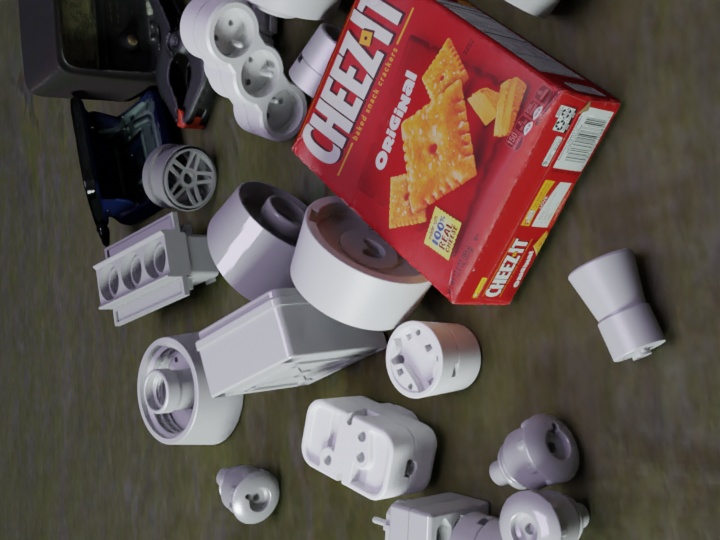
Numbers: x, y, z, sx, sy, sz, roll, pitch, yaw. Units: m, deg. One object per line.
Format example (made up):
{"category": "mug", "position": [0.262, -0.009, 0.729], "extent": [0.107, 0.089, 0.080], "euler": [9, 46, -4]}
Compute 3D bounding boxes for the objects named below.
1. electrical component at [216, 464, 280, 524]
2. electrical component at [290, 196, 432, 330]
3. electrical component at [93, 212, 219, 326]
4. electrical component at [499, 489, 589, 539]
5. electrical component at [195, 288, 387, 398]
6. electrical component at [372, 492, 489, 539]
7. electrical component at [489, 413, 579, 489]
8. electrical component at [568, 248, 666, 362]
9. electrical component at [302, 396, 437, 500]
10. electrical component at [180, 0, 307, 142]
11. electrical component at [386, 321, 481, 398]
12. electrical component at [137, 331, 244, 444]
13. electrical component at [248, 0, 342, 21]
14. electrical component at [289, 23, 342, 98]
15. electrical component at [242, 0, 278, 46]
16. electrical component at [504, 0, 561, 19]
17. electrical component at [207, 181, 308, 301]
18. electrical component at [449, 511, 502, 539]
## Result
{"category": "electrical component", "position": [-0.104, 0.192, 0.948], "extent": [0.062, 0.048, 0.048], "euler": [16, 101, 51]}
{"category": "electrical component", "position": [0.000, 0.000, 0.802], "extent": [0.108, 0.108, 0.060], "euler": [48, 128, 35]}
{"category": "electrical component", "position": [-0.194, 0.001, 1.029], "extent": [0.121, 0.063, 0.078], "euler": [-22, 74, 43]}
{"category": "electrical component", "position": [0.125, 0.164, 0.700], "extent": [0.048, 0.062, 0.048], "euler": [0, 89, 45]}
{"category": "electrical component", "position": [-0.054, 0.057, 0.853], "extent": [0.109, 0.109, 0.056], "euler": [-29, 71, 42]}
{"category": "electrical component", "position": [0.043, 0.188, 0.781], "extent": [0.077, 0.066, 0.047], "euler": [4, 92, 46]}
{"category": "electrical component", "position": [0.113, 0.128, 0.727], "extent": [0.062, 0.048, 0.048], "euler": [-40, 62, 45]}
{"category": "electrical component", "position": [0.165, 0.025, 0.678], "extent": [0.044, 0.044, 0.065], "euler": [-34, 70, 40]}
{"category": "electrical component", "position": [0.010, 0.133, 0.821], "extent": [0.095, 0.059, 0.053], "euler": [19, 102, 44]}
{"category": "electrical component", "position": [-0.106, -0.170, 0.901], "extent": [0.074, 0.138, 0.052], "euler": [24, 66, 43]}
{"category": "electrical component", "position": [0.055, 0.064, 0.784], "extent": [0.055, 0.047, 0.055], "euler": [-1, 88, 46]}
{"category": "electrical component", "position": [-0.165, 0.111, 0.999], "extent": [0.108, 0.060, 0.108], "euler": [-1, 89, 46]}
{"category": "electrical component", "position": [-0.061, -0.239, 0.869], "extent": [0.108, 0.108, 0.060], "euler": [45, 126, 36]}
{"category": "electrical component", "position": [-0.022, -0.164, 0.863], "extent": [0.047, 0.055, 0.055], "euler": [-55, 53, 25]}
{"category": "electrical component", "position": [-0.104, -0.218, 0.945], "extent": [0.078, 0.058, 0.057], "euler": [-4, 84, 45]}
{"category": "electrical component", "position": [0.095, -0.208, 0.714], "extent": [0.064, 0.099, 0.099], "euler": [-45, 59, 28]}
{"category": "electrical component", "position": [-0.074, -0.024, 0.883], "extent": [0.064, 0.099, 0.099], "euler": [-53, 54, 24]}
{"category": "electrical component", "position": [0.094, 0.198, 0.738], "extent": [0.047, 0.055, 0.055], "euler": [3, 91, 42]}
